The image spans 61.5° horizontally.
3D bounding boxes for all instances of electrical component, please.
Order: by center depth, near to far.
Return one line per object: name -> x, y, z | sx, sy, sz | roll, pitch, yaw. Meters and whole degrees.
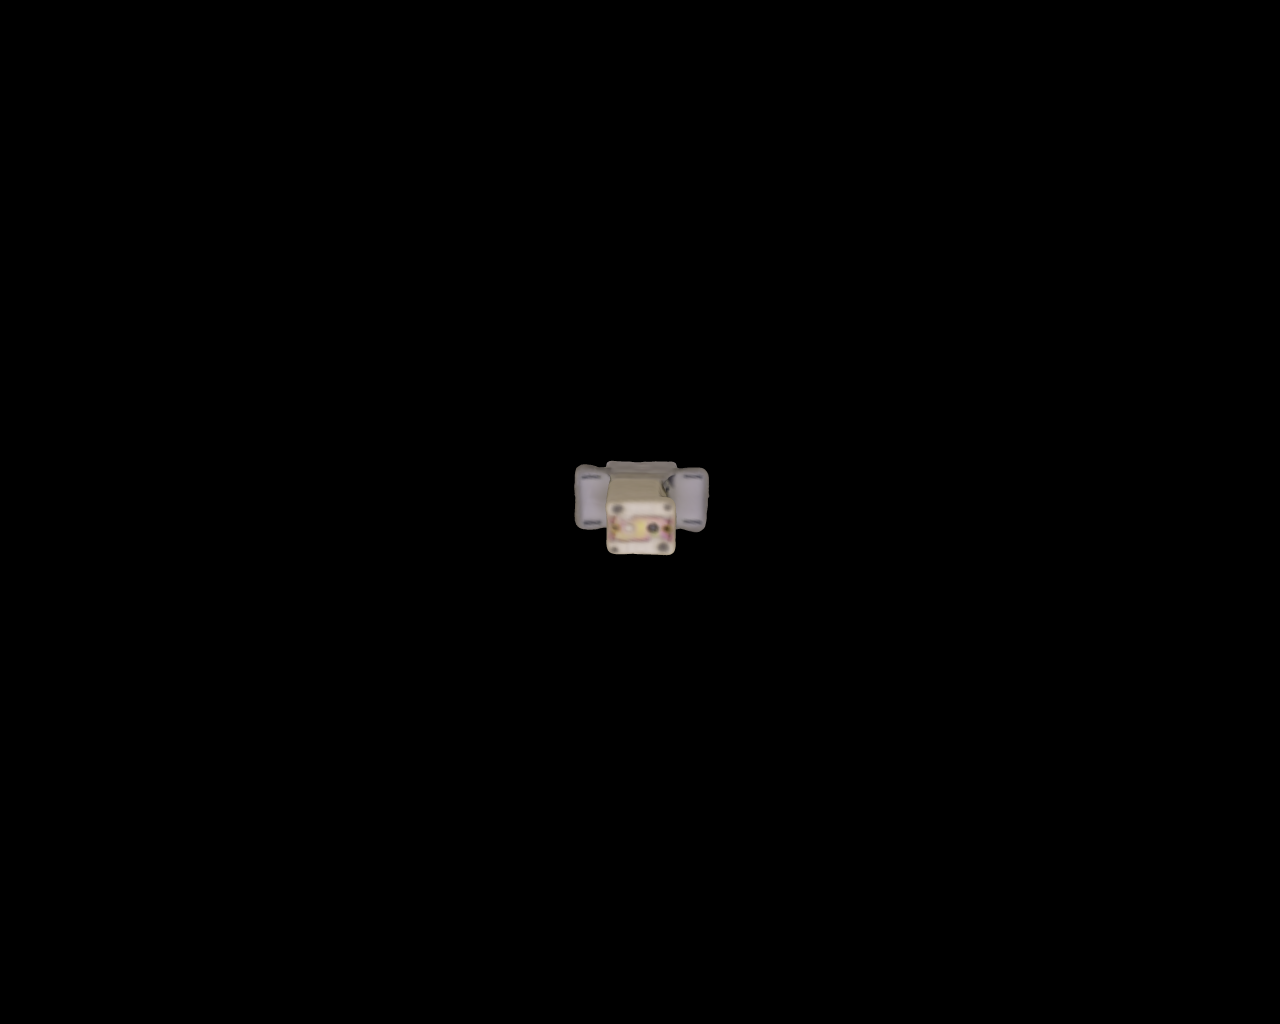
electrical component -> 0.001, -0.003, 0.650 | 0.081, 0.042, 0.064 | 0, 25, 0
